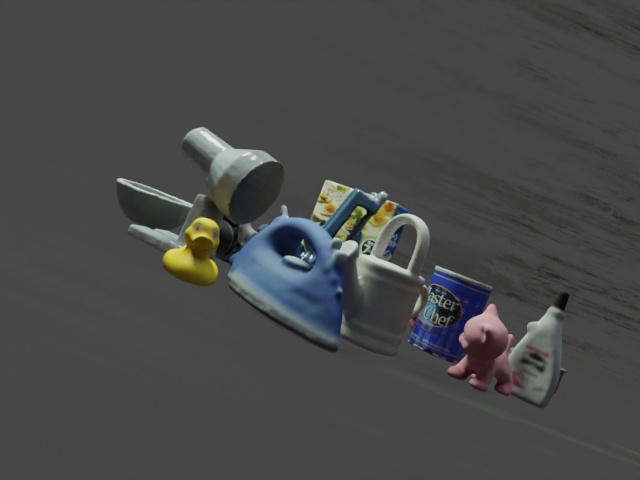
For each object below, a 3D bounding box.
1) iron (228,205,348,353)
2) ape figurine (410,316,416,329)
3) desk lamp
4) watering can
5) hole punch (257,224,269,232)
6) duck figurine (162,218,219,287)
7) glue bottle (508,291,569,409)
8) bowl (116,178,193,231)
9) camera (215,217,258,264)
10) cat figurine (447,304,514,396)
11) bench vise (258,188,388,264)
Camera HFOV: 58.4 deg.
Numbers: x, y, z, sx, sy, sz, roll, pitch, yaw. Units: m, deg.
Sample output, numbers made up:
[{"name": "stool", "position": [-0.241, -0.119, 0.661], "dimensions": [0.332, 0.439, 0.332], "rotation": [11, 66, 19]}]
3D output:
[{"name": "iron", "position": [-0.023, 0.038, 0.768], "dimensions": [0.119, 0.141, 0.257], "rotation": [20, 2, -34]}, {"name": "ape figurine", "position": [0.214, 0.147, 1.075], "dimensions": [0.077, 0.092, 0.076], "rotation": [22, 2, 9]}, {"name": "desk lamp", "position": [-0.182, -0.068, 0.936], "dimensions": [0.202, 0.213, 0.118], "rotation": [22, 2, 24]}, {"name": "watering can", "position": [0.091, 0.053, 0.801], "dimensions": [0.100, 0.194, 0.173], "rotation": [22, 2, 34]}, {"name": "hole punch", "position": [-0.092, 0.023, 1.231], "dimensions": [0.101, 0.091, 0.109], "rotation": [22, 2, 10]}, {"name": "duck figurine", "position": [-0.168, 0.011, 0.791], "dimensions": [0.078, 0.086, 0.104], "rotation": [21, 2, -19]}, {"name": "glue bottle", "position": [0.332, 0.157, 0.855], "dimensions": [0.078, 0.173, 0.037], "rotation": [22, 2, 27]}, {"name": "bowl", "position": [-0.341, -0.063, 1.167], "dimensions": [0.167, 0.075, 0.167], "rotation": [21, 2, 0]}, {"name": "camera", "position": [-0.198, -0.018, 1.076], "dimensions": [0.143, 0.101, 0.137], "rotation": [22, 2, 17]}, {"name": "cat figurine", "position": [0.240, 0.152, 0.814], "dimensions": [0.128, 0.118, 0.067], "rotation": [20, 2, -44]}, {"name": "bench vise", "position": [0.011, 0.005, 0.918], "dimensions": [0.208, 0.220, 0.121], "rotation": [21, 2, -13]}]
